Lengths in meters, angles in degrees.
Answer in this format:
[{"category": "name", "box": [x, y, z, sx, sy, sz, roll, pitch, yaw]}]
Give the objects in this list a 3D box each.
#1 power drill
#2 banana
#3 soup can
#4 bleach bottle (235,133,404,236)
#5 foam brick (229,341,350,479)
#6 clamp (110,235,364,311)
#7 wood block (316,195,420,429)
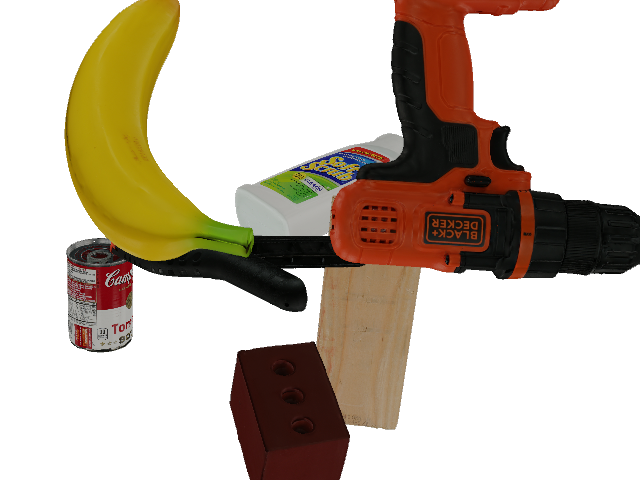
[{"category": "power drill", "box": [0.101, -0.072, 0.607, 0.184, 0.187, 0.057, 3, -1, -5]}, {"category": "banana", "box": [-0.085, -0.053, 0.498, 0.069, 0.037, 0.198, -5, 46, -16]}, {"category": "soup can", "box": [-0.230, 0.057, 1.114, 0.068, 0.102, 0.068, 3, 22, -2]}, {"category": "bleach bottle", "box": [0.024, -0.073, 1.288, 0.250, 0.068, 0.103, -30, 45, -31]}, {"category": "foam brick", "box": [-0.021, 0.110, 0.654, 0.053, 0.051, 0.078, -5, 45, -19]}, {"category": "clamp", "box": [-0.076, 0.014, 0.841, 0.210, 0.036, 0.164, 7, 13, 12]}, {"category": "wood block", "box": [0.044, 0.071, 1.043, 0.090, 0.206, 0.090, 6, 26, 1]}]
